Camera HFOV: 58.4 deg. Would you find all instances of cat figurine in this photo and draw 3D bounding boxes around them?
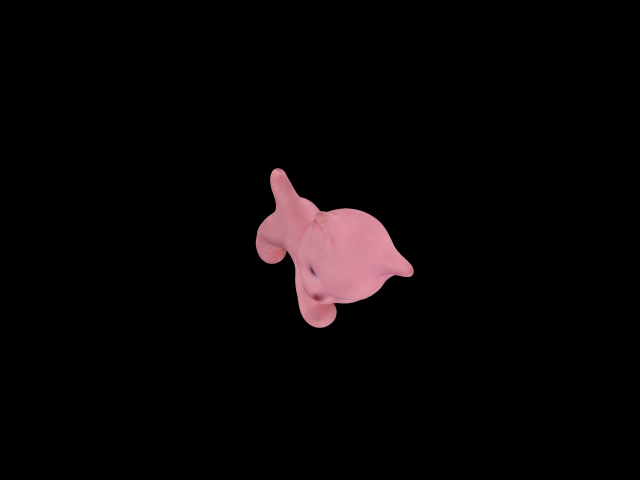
[{"bbox_3d":[0.004,0.001,0.400,0.067,0.118,0.127,-32,64,-17],"label":"cat figurine"}]
